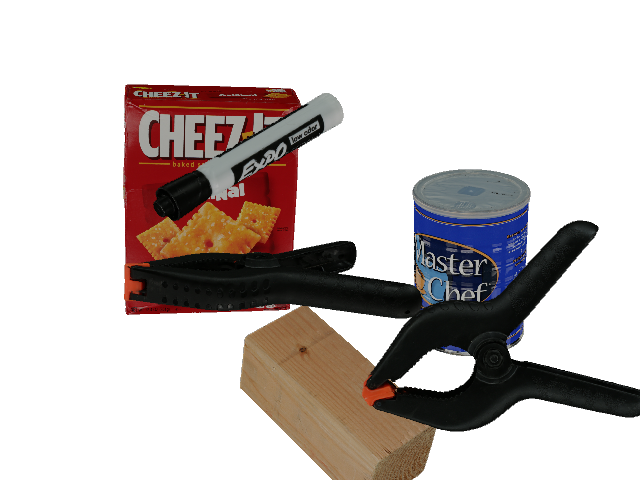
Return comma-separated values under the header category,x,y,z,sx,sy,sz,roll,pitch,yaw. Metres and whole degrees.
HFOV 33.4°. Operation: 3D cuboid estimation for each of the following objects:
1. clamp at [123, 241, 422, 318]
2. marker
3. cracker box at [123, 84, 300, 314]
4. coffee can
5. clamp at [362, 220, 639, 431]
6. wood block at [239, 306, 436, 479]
category,x,y,z,sx,sy,sz,roll,pitch,yaw
clamp,-0.037,0.031,0.794,0.209,0.036,0.165,-2,12,-23
marker,-0.036,-0.044,0.550,0.120,0.020,0.020,-34,19,-31
cracker box,-0.107,-0.037,1.027,0.164,0.214,0.072,0,20,-10
coffee can,0.135,0.018,0.964,0.103,0.140,0.103,-2,24,1
clamp,0.113,0.076,0.643,0.171,0.120,0.039,-27,-8,8
wood block,0.015,0.174,1.138,0.090,0.090,0.206,-27,52,-33
